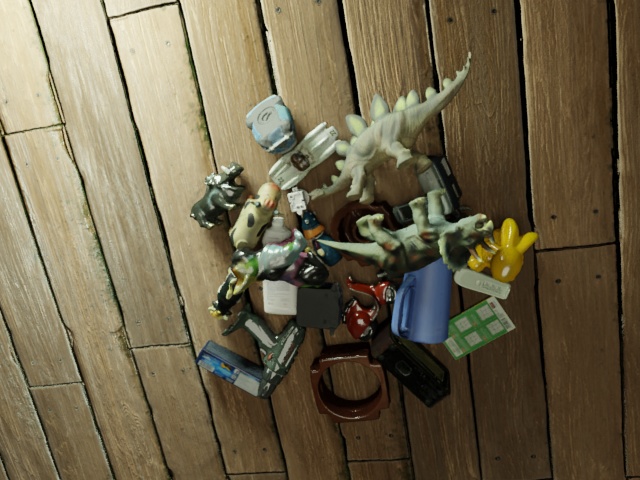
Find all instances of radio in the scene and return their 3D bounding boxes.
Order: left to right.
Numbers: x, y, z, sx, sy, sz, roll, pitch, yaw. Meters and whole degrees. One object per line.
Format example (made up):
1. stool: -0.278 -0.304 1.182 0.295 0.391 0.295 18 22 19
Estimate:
1. radio: 0.235 0.316 1.389 0.229 0.131 0.073 42 110 -5

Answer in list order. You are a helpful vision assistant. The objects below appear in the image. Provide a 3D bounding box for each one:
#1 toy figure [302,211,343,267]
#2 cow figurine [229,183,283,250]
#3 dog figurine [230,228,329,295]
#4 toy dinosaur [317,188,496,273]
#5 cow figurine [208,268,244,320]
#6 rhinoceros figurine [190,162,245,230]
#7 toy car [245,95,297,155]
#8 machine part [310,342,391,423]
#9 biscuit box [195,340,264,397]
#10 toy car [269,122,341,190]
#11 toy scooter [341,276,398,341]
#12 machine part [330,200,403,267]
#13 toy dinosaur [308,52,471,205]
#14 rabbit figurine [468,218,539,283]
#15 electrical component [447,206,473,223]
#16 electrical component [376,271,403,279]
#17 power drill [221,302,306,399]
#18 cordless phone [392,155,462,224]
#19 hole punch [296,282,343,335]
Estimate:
1. toy figure: -0.002 -0.004 1.364 0.058 0.064 0.154 -34 96 10
2. cow figurine: -0.159 -0.057 1.334 0.085 0.127 0.194 25 111 -21
3. dog figurine: -0.110 0.077 1.316 0.219 0.108 0.191 -35 106 1
4. toy dinosaur: 0.202 0.010 1.219 0.405 0.131 0.192 -21 92 29
5. cow figurine: -0.246 0.157 1.432 0.068 0.098 0.167 27 109 -7
6. rhinoceros figurine: -0.255 -0.113 1.370 0.112 0.073 0.190 45 110 5
7. toy car: -0.100 -0.260 1.278 0.109 0.162 0.102 -37 142 10
8. machine part: 0.083 0.384 1.457 0.201 0.087 0.201 -9 104 11
9. biscuit box: -0.245 0.359 1.510 0.203 0.063 0.059 29 109 0
10. toy car: -0.036 -0.203 1.313 0.202 0.056 0.073 -38 98 17
11. toy scooter: 0.108 0.166 1.394 0.135 0.075 0.183 31 105 -1
12. machine part: 0.116 -0.023 1.334 0.180 0.056 0.179 7 113 16
13. toy dinosaur: 0.161 -0.232 1.212 0.471 0.105 0.198 -31 68 17
14. rabbit figurine: 0.438 0.038 1.256 0.122 0.173 0.162 33 113 2
15. electrical component: 0.350 -0.035 1.316 0.102 0.045 0.078 51 135 -5
16. electrical component: 0.186 0.066 1.366 0.094 0.021 0.063 -14 123 -3
17. power drill: -0.162 0.285 1.446 0.207 0.086 0.232 37 92 6
18. cordless phone: 0.234 -0.117 1.296 0.184 0.089 0.146 -19 104 33
19. hole punch: 0.003 0.166 1.396 0.116 0.092 0.142 6 100 10
